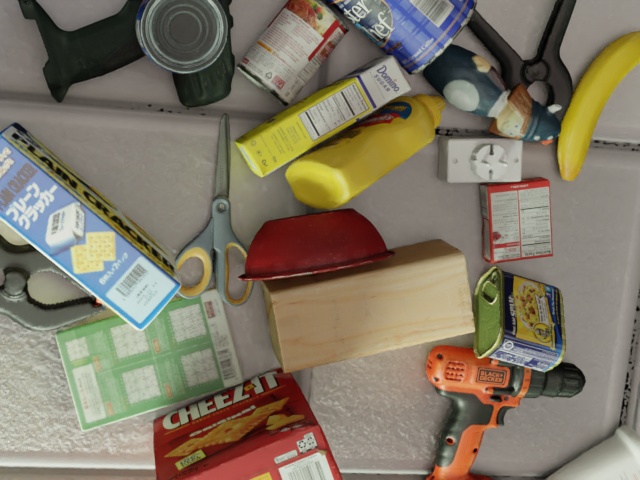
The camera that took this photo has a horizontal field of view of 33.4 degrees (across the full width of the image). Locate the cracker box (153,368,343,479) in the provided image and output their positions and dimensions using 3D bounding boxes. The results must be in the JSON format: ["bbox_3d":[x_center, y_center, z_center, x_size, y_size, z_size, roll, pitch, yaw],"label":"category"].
[{"bbox_3d":[-0.081,0.209,1.075,0.164,0.214,0.072,-21,102,-6],"label":"cracker box"}]

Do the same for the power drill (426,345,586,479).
[{"bbox_3d":[0.199,0.215,1.209,0.184,0.057,0.188,8,96,-8],"label":"power drill"}]

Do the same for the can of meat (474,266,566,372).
[{"bbox_3d":[0.219,0.088,1.169,0.083,0.058,0.102,16,55,-15],"label":"can of meat"}]

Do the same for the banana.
[{"bbox_3d":[0.312,-0.159,1.168,0.069,0.037,0.198,38,92,-12],"label":"banana"}]

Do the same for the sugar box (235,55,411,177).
[{"bbox_3d":[0.000,-0.128,1.089,0.176,0.093,0.048,-33,101,-4],"label":"sugar box"}]

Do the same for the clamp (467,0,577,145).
[{"bbox_3d":[0.236,-0.191,1.145,0.120,0.039,0.171,-20,109,10],"label":"clamp"}]

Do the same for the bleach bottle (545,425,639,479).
[{"bbox_3d":[0.274,0.319,1.239,0.251,0.068,0.102,-28,104,-2],"label":"bleach bottle"}]

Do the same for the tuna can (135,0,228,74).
[{"bbox_3d":[-0.131,-0.201,1.013,0.086,0.034,0.086,-4,104,-14],"label":"tuna can"}]

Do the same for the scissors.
[{"bbox_3d":[-0.121,-0.024,1.121,0.096,0.016,0.202,-13,97,-10],"label":"scissors"}]

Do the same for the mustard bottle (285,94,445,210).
[{"bbox_3d":[0.061,-0.100,1.096,0.191,0.096,0.058,-35,108,-30],"label":"mustard bottle"}]

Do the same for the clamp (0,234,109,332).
[{"bbox_3d":[-0.320,0.050,1.094,0.209,0.036,0.164,20,97,-14],"label":"clamp"}]

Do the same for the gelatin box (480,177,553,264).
[{"bbox_3d":[0.217,-0.022,1.181,0.073,0.030,0.089,-7,101,-10],"label":"gelatin box"}]

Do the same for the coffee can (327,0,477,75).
[{"bbox_3d":[0.072,-0.250,1.074,0.140,0.103,0.103,39,92,-15],"label":"coffee can"}]

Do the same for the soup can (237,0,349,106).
[{"bbox_3d":[-0.028,-0.195,1.084,0.068,0.068,0.102,38,92,-15],"label":"soup can"}]

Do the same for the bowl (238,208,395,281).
[{"bbox_3d":[-0.007,0.001,1.081,0.162,0.162,0.055,-9,92,-9],"label":"bowl"}]

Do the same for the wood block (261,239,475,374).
[{"bbox_3d":[0.049,0.067,1.136,0.206,0.091,0.090,-11,102,-8],"label":"wood block"}]
